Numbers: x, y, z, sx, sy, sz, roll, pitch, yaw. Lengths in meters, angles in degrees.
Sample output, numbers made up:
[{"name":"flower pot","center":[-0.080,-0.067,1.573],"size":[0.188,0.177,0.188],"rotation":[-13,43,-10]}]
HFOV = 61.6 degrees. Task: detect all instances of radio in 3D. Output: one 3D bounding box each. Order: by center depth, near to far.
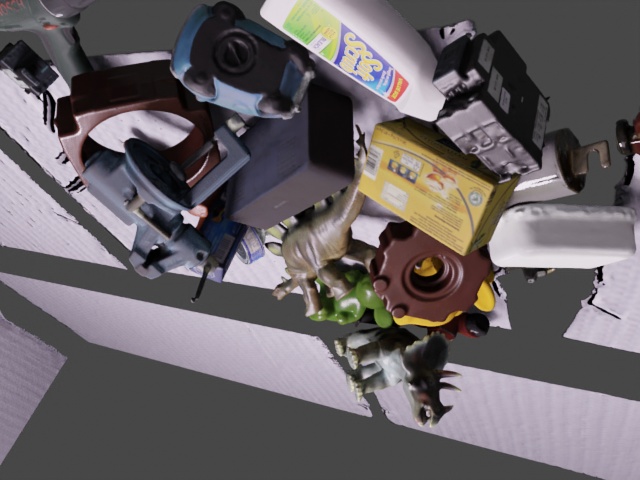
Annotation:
[{"name":"radio","center":[-0.048,-0.108,0.732],"size":[0.073,0.131,0.230],"rotation":[14,158,-33]}]

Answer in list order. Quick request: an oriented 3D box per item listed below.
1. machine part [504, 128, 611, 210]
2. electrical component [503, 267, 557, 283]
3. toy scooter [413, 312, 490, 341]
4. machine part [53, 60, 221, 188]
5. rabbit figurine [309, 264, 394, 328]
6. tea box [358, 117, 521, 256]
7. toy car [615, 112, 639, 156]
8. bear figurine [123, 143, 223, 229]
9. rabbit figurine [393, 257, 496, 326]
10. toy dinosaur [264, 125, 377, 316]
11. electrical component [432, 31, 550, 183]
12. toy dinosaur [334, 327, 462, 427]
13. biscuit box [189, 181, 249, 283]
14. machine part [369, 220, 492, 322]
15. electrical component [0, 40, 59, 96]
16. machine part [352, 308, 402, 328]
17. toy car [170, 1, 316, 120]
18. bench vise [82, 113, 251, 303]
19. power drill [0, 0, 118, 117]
[{"name":"machine part","center":[0.227,-0.076,0.660],"size":[0.079,0.079,0.243],"rotation":[39,147,-27]},{"name":"electrical component","center":[0.310,0.023,0.781],"size":[0.078,0.045,0.102],"rotation":[-9,149,-10]},{"name":"toy scooter","center":[0.223,0.151,1.047],"size":[0.184,0.075,0.135],"rotation":[26,153,-15]},{"name":"machine part","center":[-0.254,-0.151,0.772],"size":[0.201,0.087,0.201],"rotation":[-14,149,-8]},{"name":"rabbit figurine","center":[0.079,0.113,1.031],"size":[0.159,0.121,0.170],"rotation":[30,154,-26]},{"name":"tea box","center":[0.137,-0.069,0.646],"size":[0.170,0.068,0.098],"rotation":[37,129,29]},{"name":"toy car","center":[0.389,-0.068,0.587],"size":[0.089,0.053,0.202],"rotation":[-7,139,37]},{"name":"bear figurine","center":[-0.257,-0.091,0.926],"size":[0.196,0.132,0.120],"rotation":[14,145,3]},{"name":"rabbit figurine","center":[0.208,0.067,0.881],"size":[0.162,0.122,0.173],"rotation":[17,132,4]},{"name":"toy dinosaur","center":[-0.002,-0.003,0.863],"size":[0.198,0.105,0.471],"rotation":[47,144,2]},{"name":"electrical component","center":[0.174,-0.142,0.548],"size":[0.134,0.115,0.058],"rotation":[40,143,-23]},{"name":"toy dinosaur","center":[0.139,0.225,1.054],"size":[0.192,0.131,0.405],"rotation":[-12,-175,-6]},{"name":"biscuit box","center":[-0.142,-0.035,0.854],"size":[0.059,0.203,0.062],"rotation":[23,151,-1]},{"name":"machine part","center":[0.161,0.041,0.789],"size":[0.179,0.056,0.179],"rotation":[0,118,-1]},{"name":"electrical component","center":[-0.446,-0.261,0.819],"size":[0.119,0.048,0.074],"rotation":[14,154,49]},{"name":"machine part","center":[0.111,0.158,1.144],"size":[0.139,0.084,0.039],"rotation":[12,124,-6]},{"name":"toy car","center":[-0.088,-0.205,0.649],"size":[0.162,0.109,0.103],"rotation":[21,-179,-4]},{"name":"bench vise","center":[-0.177,-0.064,0.709],"size":[0.223,0.240,0.129],"rotation":[49,-171,-11]},{"name":"power drill","center":[-0.335,-0.267,0.732],"size":[0.232,0.086,0.207],"rotation":[9,153,22]}]
